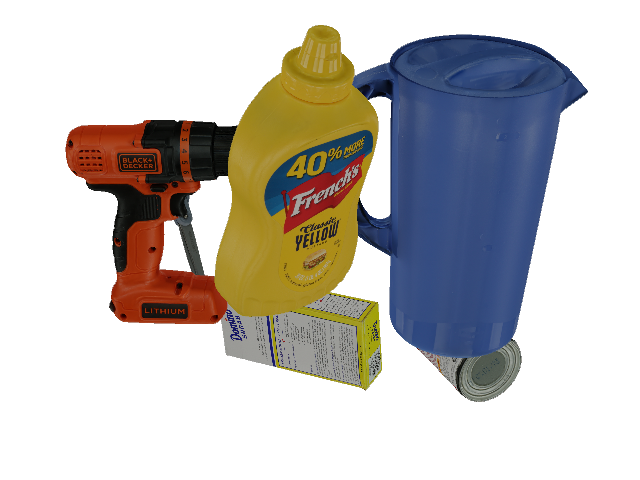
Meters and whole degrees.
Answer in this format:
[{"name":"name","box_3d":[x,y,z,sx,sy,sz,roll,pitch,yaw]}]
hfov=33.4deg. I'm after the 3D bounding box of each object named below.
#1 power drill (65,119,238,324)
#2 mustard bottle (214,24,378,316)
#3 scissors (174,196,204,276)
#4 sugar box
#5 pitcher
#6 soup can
[{"name":"power drill","box_3d":[-0.125,-0.018,0.948,0.184,0.188,0.057,1,26,5]},{"name":"mustard bottle","box_3d":[-0.011,-0.043,0.641,0.096,0.192,0.058,-21,50,-30]},{"name":"scissors","box_3d":[-0.141,-0.041,1.172,0.016,0.202,0.096,-15,16,49]},{"name":"sugar box","box_3d":[-0.023,0.095,1.148,0.176,0.093,0.048,13,35,27]},{"name":"pitcher","box_3d":[0.104,-0.032,0.845,0.149,0.243,0.144,24,36,34]},{"name":"soup can","box_3d":[0.127,0.091,0.969,0.068,0.068,0.102,0,25,-27]}]
